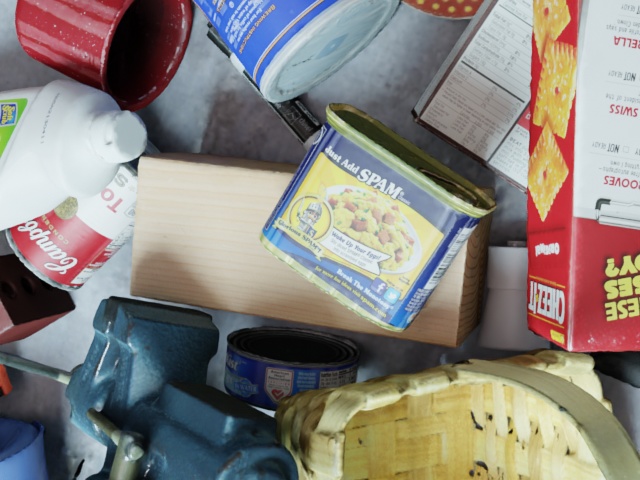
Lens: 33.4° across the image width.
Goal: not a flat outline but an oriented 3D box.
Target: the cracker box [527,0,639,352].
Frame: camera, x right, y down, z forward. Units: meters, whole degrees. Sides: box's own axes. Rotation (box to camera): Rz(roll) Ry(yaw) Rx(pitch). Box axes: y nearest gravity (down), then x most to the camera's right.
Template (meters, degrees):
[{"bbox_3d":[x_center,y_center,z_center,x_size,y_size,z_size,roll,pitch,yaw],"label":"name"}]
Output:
[{"bbox_3d":[0.199,-0.052,0.574,0.164,0.072,0.214,-1,95,-9],"label":"cracker box"}]

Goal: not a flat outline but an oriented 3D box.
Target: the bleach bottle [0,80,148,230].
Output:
[{"bbox_3d":[-0.211,-0.046,0.693,0.251,0.068,0.102,-4,70,37],"label":"bleach bottle"}]

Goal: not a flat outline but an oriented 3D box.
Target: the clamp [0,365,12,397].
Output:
[{"bbox_3d":[-0.311,0.118,0.768,0.172,0.120,0.039,-10,119,16],"label":"clamp"}]

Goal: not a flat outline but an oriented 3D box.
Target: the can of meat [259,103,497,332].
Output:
[{"bbox_3d":[0.029,-0.011,0.575,0.102,0.057,0.084,35,107,12],"label":"can of meat"}]

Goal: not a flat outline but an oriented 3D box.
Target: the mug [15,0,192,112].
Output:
[{"bbox_3d":[-0.137,-0.151,0.702,0.082,0.093,0.117,26,72,19],"label":"mug"}]

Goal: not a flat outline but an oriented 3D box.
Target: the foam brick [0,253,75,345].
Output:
[{"bbox_3d":[-0.222,0.043,0.747,0.051,0.078,0.053,-29,86,20],"label":"foam brick"}]

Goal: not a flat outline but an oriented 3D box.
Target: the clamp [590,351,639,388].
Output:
[{"bbox_3d":[0.262,0.123,0.585,0.210,0.036,0.164,-15,94,42],"label":"clamp"}]

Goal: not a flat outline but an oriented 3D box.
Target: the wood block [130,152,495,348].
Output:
[{"bbox_3d":[-0.004,0.001,0.665,0.206,0.090,0.091,7,97,17],"label":"wood block"}]

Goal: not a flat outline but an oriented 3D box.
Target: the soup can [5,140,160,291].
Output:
[{"bbox_3d":[-0.154,-0.023,0.723,0.102,0.068,0.068,-42,82,16],"label":"soup can"}]

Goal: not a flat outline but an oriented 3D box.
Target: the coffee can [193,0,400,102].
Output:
[{"bbox_3d":[-0.033,-0.170,0.651,0.103,0.102,0.140,-40,82,17],"label":"coffee can"}]

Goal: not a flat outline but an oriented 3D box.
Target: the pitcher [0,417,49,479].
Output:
[{"bbox_3d":[-0.243,0.254,0.731,0.149,0.145,0.243,-11,100,-12],"label":"pitcher"}]

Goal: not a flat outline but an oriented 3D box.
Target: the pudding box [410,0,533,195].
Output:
[{"bbox_3d":[0.121,-0.095,0.630,0.090,0.039,0.113,33,103,-5],"label":"pudding box"}]

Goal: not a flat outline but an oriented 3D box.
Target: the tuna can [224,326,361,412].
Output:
[{"bbox_3d":[-0.018,0.082,0.679,0.086,0.086,0.034,9,100,17],"label":"tuna can"}]

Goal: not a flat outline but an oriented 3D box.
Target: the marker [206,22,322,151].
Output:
[{"bbox_3d":[-0.033,-0.101,0.702,0.020,0.020,0.121,-43,81,17],"label":"marker"}]
